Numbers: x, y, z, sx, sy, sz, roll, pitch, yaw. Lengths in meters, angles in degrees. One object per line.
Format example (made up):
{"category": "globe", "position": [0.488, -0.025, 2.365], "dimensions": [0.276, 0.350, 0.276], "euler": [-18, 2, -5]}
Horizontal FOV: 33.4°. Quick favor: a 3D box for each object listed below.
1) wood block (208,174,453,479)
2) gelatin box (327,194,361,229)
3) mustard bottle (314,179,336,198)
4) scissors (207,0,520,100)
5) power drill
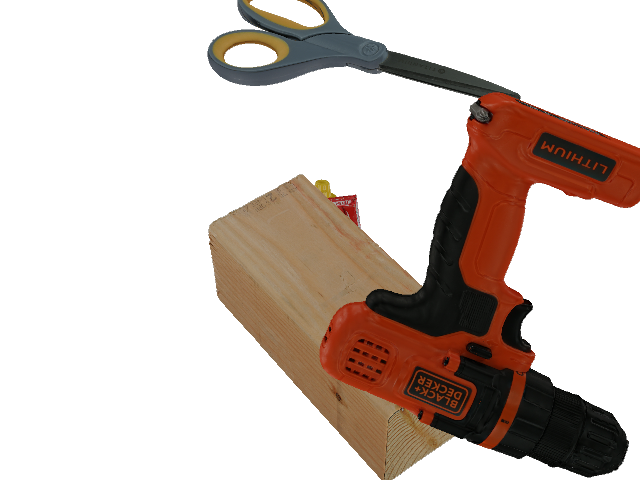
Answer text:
{"category": "wood block", "position": [0.015, 0.058, 0.768], "dimensions": [0.090, 0.091, 0.206], "euler": [-30, 55, -23]}
{"category": "gelatin box", "position": [0.010, -0.005, 1.222], "dimensions": [0.073, 0.089, 0.030], "euler": [-5, 29, 7]}
{"category": "mustard bottle", "position": [-0.002, 0.010, 1.430], "dimensions": [0.096, 0.192, 0.058], "euler": [-5, 26, -18]}
{"category": "scissors", "position": [0.013, -0.105, 0.654], "dimensions": [0.202, 0.096, 0.016], "euler": [35, -26, 29]}
{"category": "power drill", "position": [0.114, 0.027, 0.587], "dimensions": [0.184, 0.188, 0.057], "euler": [22, 12, -5]}
